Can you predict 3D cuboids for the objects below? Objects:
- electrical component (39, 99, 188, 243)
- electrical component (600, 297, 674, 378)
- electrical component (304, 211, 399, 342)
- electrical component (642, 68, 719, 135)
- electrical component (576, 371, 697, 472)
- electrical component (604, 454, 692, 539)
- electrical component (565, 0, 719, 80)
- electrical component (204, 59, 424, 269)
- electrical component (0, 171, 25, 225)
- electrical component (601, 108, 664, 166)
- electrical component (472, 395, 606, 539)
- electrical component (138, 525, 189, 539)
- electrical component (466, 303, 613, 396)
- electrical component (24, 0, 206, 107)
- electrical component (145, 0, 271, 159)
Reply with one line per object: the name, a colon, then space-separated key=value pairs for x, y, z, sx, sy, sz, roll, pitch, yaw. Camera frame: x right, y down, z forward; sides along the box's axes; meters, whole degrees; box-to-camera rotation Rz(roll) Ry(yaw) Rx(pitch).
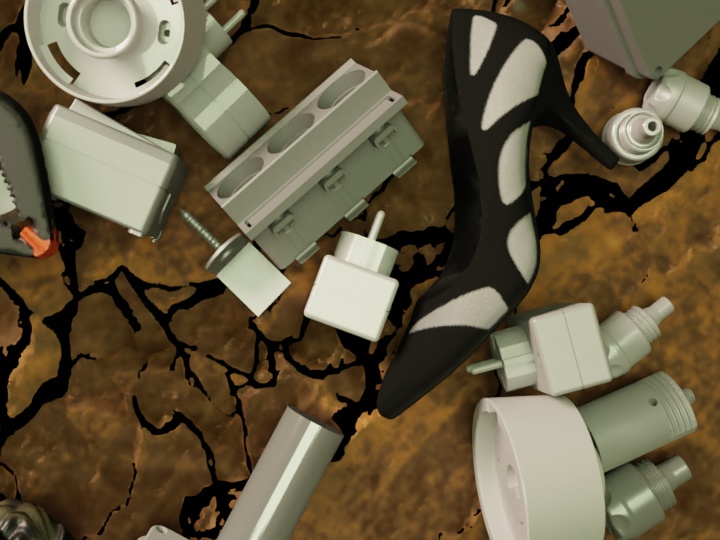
electrical component: x=-0.159 y=-0.064 z=0.660 sx=0.096 sy=0.062 sz=0.061 roll=23 pitch=87 yaw=-2
electrical component: x=0.174 y=0.040 z=0.688 sx=0.061 sy=0.035 sz=0.035 roll=-37 pitch=90 yaw=-6
electrical component: x=0.000 y=0.000 z=0.664 sx=0.047 sy=0.066 sz=0.076 roll=20 pitch=87 yaw=-2
electrical component: x=0.216 y=-0.104 z=0.694 sx=0.061 sy=0.035 sz=0.035 roll=25 pitch=87 yaw=-4
electrical component: x=0.175 y=0.094 z=0.680 sx=0.081 sy=0.043 sz=0.043 roll=-21 pitch=89 yaw=-14
electrical component: x=0.179 y=0.140 z=0.680 sx=0.062 sy=0.043 sz=0.043 roll=-31 pitch=90 yaw=-5
electrical component: x=0.169 y=-0.181 z=0.652 sx=0.078 sy=0.057 sz=0.113 roll=-44 pitch=135 yaw=-3
electrical component: x=-0.026 y=-0.063 z=0.662 sx=0.121 sy=0.079 sz=0.063 roll=-42 pitch=120 yaw=-3
electrical component: x=-0.287 y=-0.102 z=0.656 sx=0.105 sy=0.060 sz=0.186 roll=-23 pitch=90 yaw=-3
electrical component: x=0.175 y=-0.085 z=0.678 sx=0.035 sy=0.061 sz=0.035 roll=0 pitch=88 yaw=-3
electrical component: x=0.112 y=0.126 z=0.648 sx=0.060 sy=0.108 sz=0.108 roll=-8 pitch=89 yaw=-9
electrical component: x=-0.097 y=0.212 z=0.642 sx=0.113 sy=0.078 sz=0.057 roll=28 pitch=103 yaw=-2
electrical component: x=0.103 y=0.052 z=0.659 sx=0.076 sy=0.083 sz=0.047 roll=-15 pitch=89 yaw=-3
electrical component: x=-0.141 y=-0.143 z=0.621 sx=0.099 sy=0.064 sz=0.099 roll=0 pitch=101 yaw=0
electrical component: x=-0.105 y=-0.142 z=0.670 sx=0.074 sy=0.052 sz=0.138 roll=-45 pitch=91 yaw=-3
